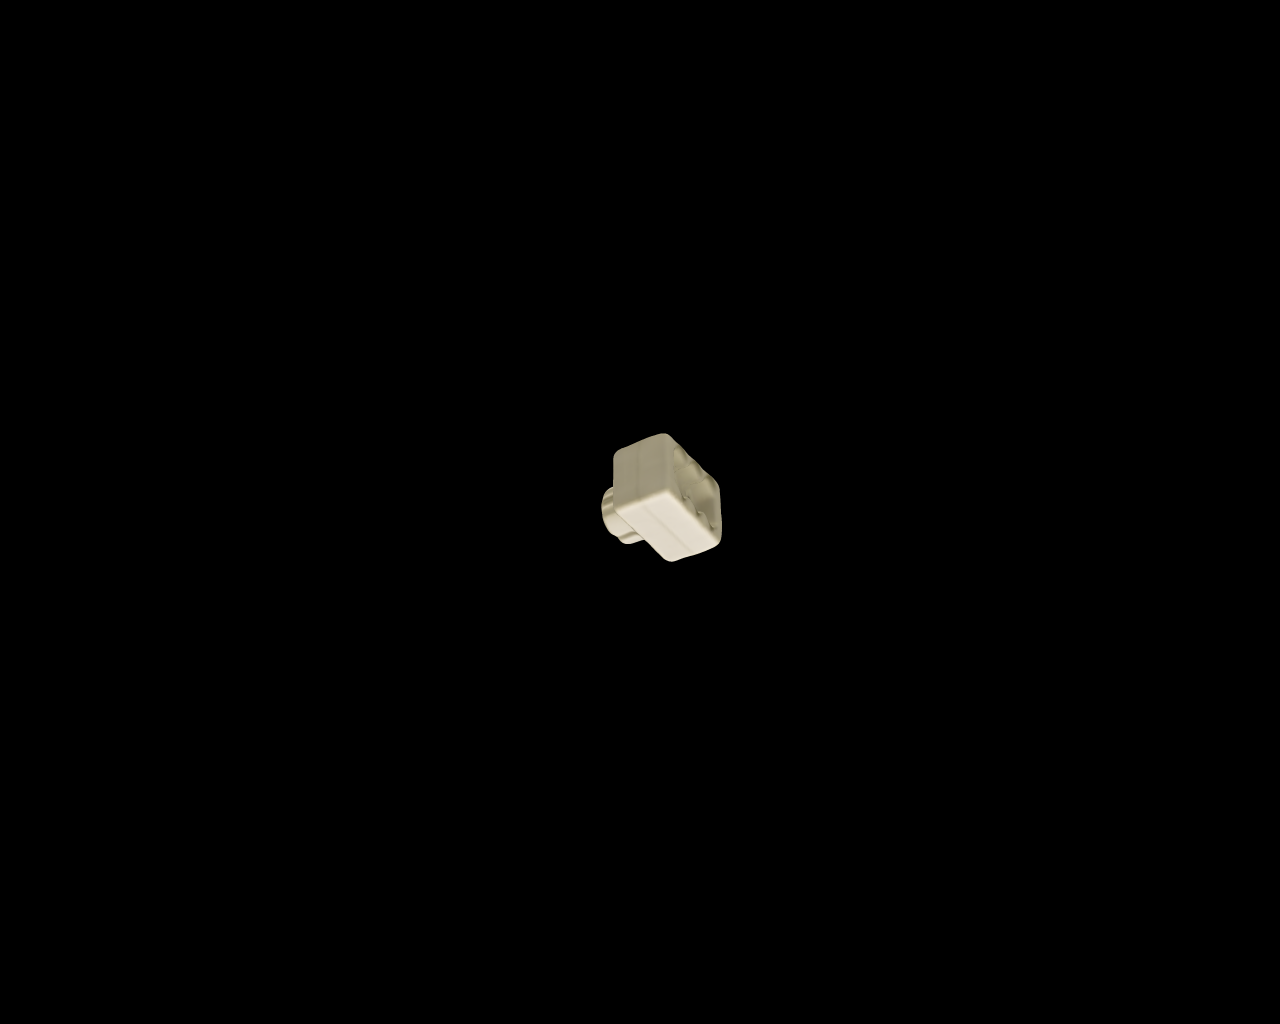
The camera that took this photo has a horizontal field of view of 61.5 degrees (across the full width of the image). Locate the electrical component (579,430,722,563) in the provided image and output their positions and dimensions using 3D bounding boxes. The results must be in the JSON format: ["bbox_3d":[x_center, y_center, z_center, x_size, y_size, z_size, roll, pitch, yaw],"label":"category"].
[{"bbox_3d":[0.001,-0.003,0.650,0.076,0.047,0.065,-20,-40,25],"label":"electrical component"}]
